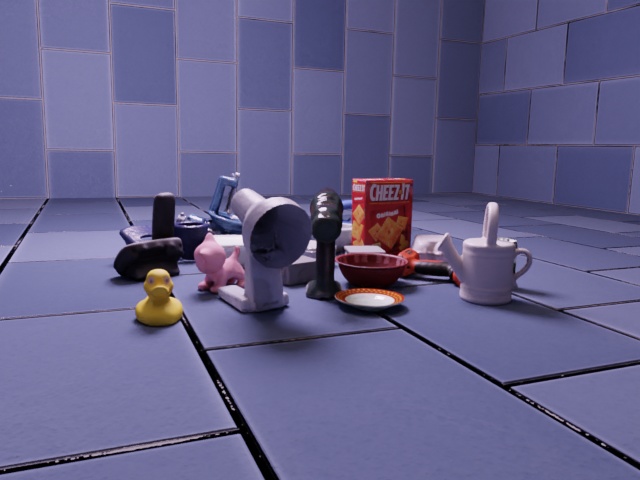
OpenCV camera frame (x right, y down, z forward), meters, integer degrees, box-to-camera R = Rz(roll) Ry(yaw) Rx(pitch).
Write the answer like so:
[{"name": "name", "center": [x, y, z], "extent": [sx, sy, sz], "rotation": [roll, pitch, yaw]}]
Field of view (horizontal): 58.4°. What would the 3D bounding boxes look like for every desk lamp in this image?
[{"name": "desk lamp", "center": [-0.109, 0.018, 1.032], "extent": [0.118, 0.213, 0.202], "rotation": [-5, 11, -32]}]

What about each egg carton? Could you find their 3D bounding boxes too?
[{"name": "egg carton", "center": [0.291, 0.028, 1.481], "extent": [0.107, 0.069, 0.150], "rotation": [2, 9, 7]}]

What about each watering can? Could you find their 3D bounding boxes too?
[{"name": "watering can", "center": [0.323, 0.023, 1.125], "extent": [0.173, 0.194, 0.101], "rotation": [0, 9, -9]}]

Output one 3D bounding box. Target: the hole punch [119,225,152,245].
[{"name": "hole punch", "center": [-0.425, 0.012, 1.412], "extent": [0.100, 0.091, 0.109], "rotation": [7, 11, 32]}]

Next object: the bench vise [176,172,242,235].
[{"name": "bench vise", "center": [-0.285, -0.076, 1.568], "extent": [0.208, 0.220, 0.121], "rotation": [-2, 10, -19]}]

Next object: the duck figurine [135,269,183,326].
[{"name": "duck figurine", "center": [-0.271, 0.090, 0.964], "extent": [0.078, 0.086, 0.104], "rotation": [-2, 10, -18]}]

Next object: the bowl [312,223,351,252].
[{"name": "bowl", "center": [0.026, -0.006, 1.636], "extent": [0.167, 0.075, 0.167], "rotation": [1, 9, 0]}]

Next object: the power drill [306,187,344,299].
[{"name": "power drill", "center": [0.011, 0.004, 1.152], "extent": [0.075, 0.208, 0.229], "rotation": [1, 9, -1]}]

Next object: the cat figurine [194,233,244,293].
[{"name": "cat figurine", "center": [-0.206, 0.044, 1.163], "extent": [0.067, 0.118, 0.128], "rotation": [8, 12, 37]}]

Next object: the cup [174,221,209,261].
[{"name": "cup", "center": [-0.344, 0.004, 1.461], "extent": [0.118, 0.095, 0.091], "rotation": [1, 9, -3]}]

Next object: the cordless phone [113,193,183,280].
[{"name": "cordless phone", "center": [-0.378, -0.011, 1.268], "extent": [0.093, 0.185, 0.148], "rotation": [9, 12, 38]}]

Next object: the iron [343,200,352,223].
[{"name": "iron", "center": [0.120, -0.060, 1.773], "extent": [0.258, 0.141, 0.118], "rotation": [0, 9, -10]}]
